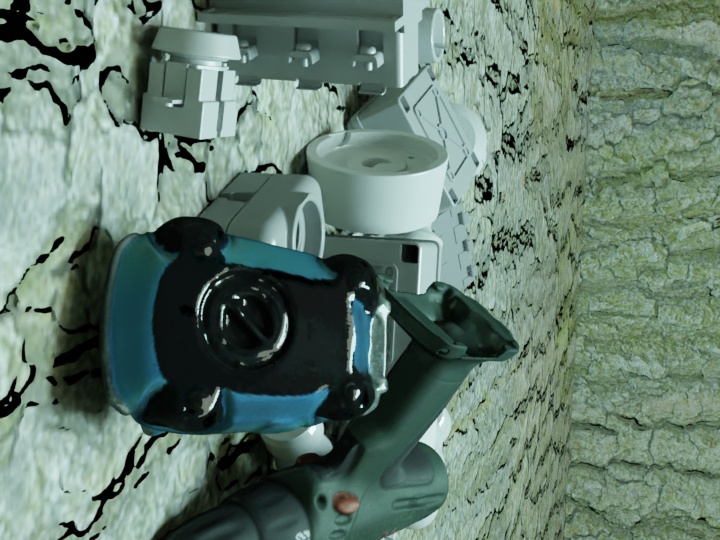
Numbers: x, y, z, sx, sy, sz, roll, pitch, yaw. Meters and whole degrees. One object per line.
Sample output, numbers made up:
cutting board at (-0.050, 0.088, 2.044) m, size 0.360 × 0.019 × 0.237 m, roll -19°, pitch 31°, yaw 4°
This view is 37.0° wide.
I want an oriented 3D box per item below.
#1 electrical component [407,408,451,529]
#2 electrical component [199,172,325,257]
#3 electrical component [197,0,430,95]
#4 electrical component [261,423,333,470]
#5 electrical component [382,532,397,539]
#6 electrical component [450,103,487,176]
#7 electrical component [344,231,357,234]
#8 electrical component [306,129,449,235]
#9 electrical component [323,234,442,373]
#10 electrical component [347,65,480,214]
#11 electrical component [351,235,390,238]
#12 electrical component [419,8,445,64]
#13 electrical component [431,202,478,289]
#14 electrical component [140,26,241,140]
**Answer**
electrical component at (0.063, 0.202, 1.123) m, size 0.073 × 0.052 × 0.138 m, roll 62°, pitch 35°, yaw -58°
electrical component at (-0.059, -0.022, 0.682) m, size 0.095 × 0.059 × 0.053 m, roll -58°, pitch 147°, yaw -56°
electrical component at (-0.026, -0.146, 0.657) m, size 0.078 × 0.121 × 0.063 m, roll -54°, pitch 146°, yaw -59°
electrical component at (-0.046, 0.121, 0.777) m, size 0.055 × 0.045 × 0.045 m, roll 74°, pitch 27°, yaw -47°
electrical component at (0.005, 0.224, 0.956) m, size 0.055 × 0.047 × 0.055 m, roll 4°, pitch 90°, yaw -72°
electrical component at (0.090, -0.126, 1.097) m, size 0.051 × 0.080 × 0.080 m, roll 33°, pitch 62°, yaw -76°
electrical component at (0.014, -0.053, 0.899) m, size 0.048 × 0.062 × 0.048 m, roll 5°, pitch 90°, yaw -72°
electrical component at (0.012, -0.063, 0.827) m, size 0.108 × 0.108 × 0.060 m, roll -53°, pitch 149°, yaw -60°
electrical component at (0.000, 0.029, 0.799) m, size 0.056 × 0.109 × 0.108 m, roll -3°, pitch 97°, yaw -70°
electrical component at (0.050, -0.110, 0.946) m, size 0.108 × 0.056 × 0.108 m, roll 61°, pitch 28°, yaw -15°
electrical component at (0.000, 0.000, 0.886) m, size 0.089 × 0.050 × 0.055 m, roll -1°, pitch 94°, yaw -72°
electrical component at (0.051, -0.218, 1.003) m, size 0.055 × 0.047 × 0.055 m, roll 4°, pitch 90°, yaw -72°
electrical component at (0.076, -0.032, 1.072) m, size 0.079 × 0.063 × 0.121 m, roll -33°, pitch 141°, yaw -14°
electrical component at (-0.091, -0.103, 0.589) m, size 0.066 × 0.048 × 0.055 m, roll -27°, pitch 127°, yaw -69°
